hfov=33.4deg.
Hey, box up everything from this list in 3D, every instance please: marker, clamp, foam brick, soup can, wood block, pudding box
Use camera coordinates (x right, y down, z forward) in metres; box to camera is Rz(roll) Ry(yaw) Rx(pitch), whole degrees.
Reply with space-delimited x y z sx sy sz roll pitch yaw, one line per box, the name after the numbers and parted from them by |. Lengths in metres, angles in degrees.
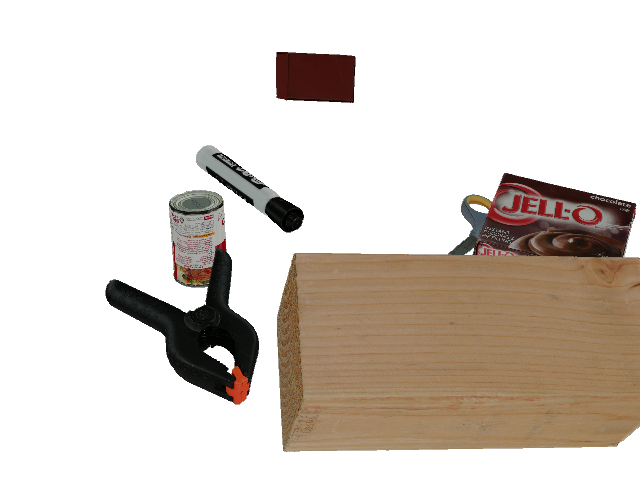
-0.050 -0.037 0.754 0.020 0.020 0.121 0 25 -40 | marker
-0.098 0.070 0.936 0.120 0.039 0.172 -29 54 -25 | clamp
-0.006 -0.178 1.164 0.078 0.051 0.053 0 11 -16 | foam brick
-0.150 -0.003 1.310 0.068 0.102 0.068 -1 26 0 | soup can
0.082 0.067 0.626 0.206 0.091 0.090 1 -30 -9 | wood block
0.188 -0.004 0.856 0.113 0.039 0.090 16 46 13 | pudding box

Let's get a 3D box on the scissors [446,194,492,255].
0.167 -0.016 1.202 0.201 0.016 0.096 -13 39 -45 | scissors
